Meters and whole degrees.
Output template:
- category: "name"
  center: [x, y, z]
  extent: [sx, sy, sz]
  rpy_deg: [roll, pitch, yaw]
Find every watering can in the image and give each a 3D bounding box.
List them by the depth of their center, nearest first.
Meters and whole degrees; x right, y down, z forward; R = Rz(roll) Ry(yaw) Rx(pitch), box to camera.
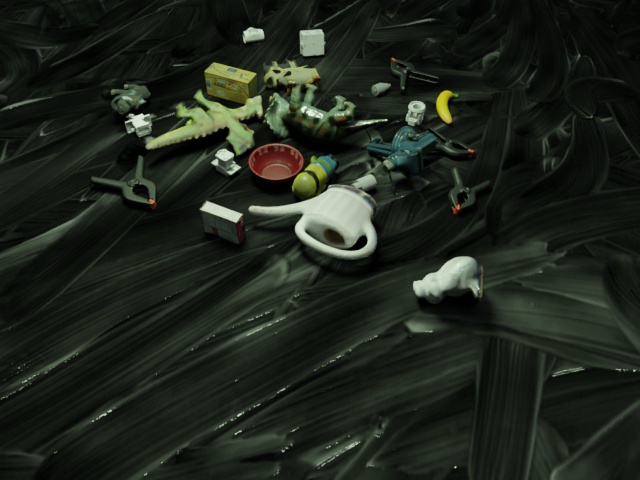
- category: "watering can"
  center: [0.004, -0.069, 1.365]
  extent: [0.349, 0.101, 0.229]
  rpy_deg: [25, 50, 17]

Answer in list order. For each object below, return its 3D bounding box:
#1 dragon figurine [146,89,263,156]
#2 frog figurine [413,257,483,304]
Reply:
- category: "dragon figurine"
  center: [-0.318, -0.344, 1.606]
  extent: [0.244, 0.119, 0.419]
  rpy_deg: [27, 53, 10]
- category: "frog figurine"
  center: [0.306, 0.094, 1.235]
  extent: [0.159, 0.121, 0.139]
  rpy_deg: [6, 14, 13]
